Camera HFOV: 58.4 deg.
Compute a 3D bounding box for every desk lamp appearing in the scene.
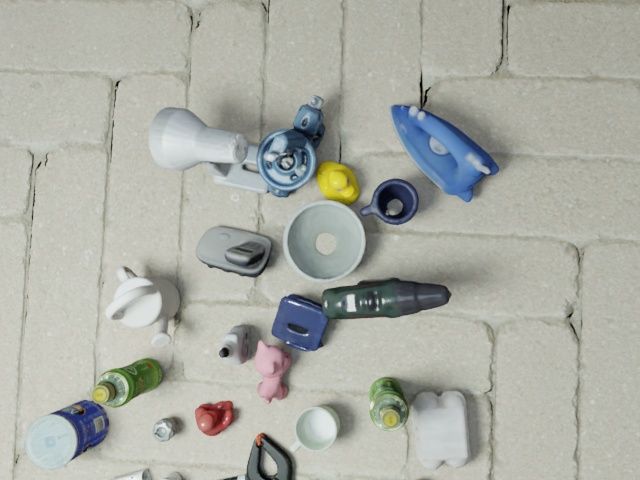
[{"bbox_3d":[-0.205,-0.176,1.127,0.203,0.213,0.118,12,87,5],"label":"desk lamp"}]

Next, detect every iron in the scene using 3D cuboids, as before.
[{"bbox_3d":[0.236,-0.198,1.135,0.258,0.141,0.118,43,90,6],"label":"iron"}]

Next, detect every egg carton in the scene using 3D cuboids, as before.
[{"bbox_3d":[0.239,0.374,1.131,0.107,0.069,0.150,-6,86,4],"label":"egg carton"}]

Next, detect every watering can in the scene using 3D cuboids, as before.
[{"bbox_3d":[-0.347,0.127,1.126,0.173,0.194,0.101,34,89,6],"label":"watering can"}]

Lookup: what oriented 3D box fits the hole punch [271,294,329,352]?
[{"bbox_3d":[-0.037,0.170,1.153,0.108,0.091,0.101,20,88,5],"label":"hole punch"}]

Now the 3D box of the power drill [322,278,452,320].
[{"bbox_3d":[0.121,0.110,1.088,0.229,0.208,0.076,-6,85,4],"label":"power drill"}]

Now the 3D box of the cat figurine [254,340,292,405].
[{"bbox_3d":[-0.098,0.262,1.138,0.067,0.118,0.128,4,86,5],"label":"cat figurine"}]

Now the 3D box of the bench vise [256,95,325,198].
[{"bbox_3d":[-0.063,-0.195,1.116,0.121,0.220,0.207,8,87,5],"label":"bench vise"}]

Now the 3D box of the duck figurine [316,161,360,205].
[{"bbox_3d":[0.035,-0.122,1.171,0.077,0.086,0.104,-43,84,0],"label":"duck figurine"}]

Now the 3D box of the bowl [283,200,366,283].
[{"bbox_3d":[0.011,0.004,1.170,0.167,0.075,0.167,0,86,4],"label":"bowl"}]

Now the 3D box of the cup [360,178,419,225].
[{"bbox_3d":[0.137,-0.067,1.156,0.117,0.095,0.092,-19,85,3],"label":"cup"}]

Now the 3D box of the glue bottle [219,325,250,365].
[{"bbox_3d":[-0.171,0.211,1.118,0.037,0.173,0.078,3,86,5],"label":"glue bottle"}]

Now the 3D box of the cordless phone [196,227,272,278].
[{"bbox_3d":[-0.179,0.020,1.126,0.147,0.185,0.094,10,87,5],"label":"cordless phone"}]

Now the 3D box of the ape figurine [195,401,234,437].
[{"bbox_3d":[-0.219,0.362,1.152,0.077,0.092,0.076,27,88,6],"label":"ape figurine"}]
